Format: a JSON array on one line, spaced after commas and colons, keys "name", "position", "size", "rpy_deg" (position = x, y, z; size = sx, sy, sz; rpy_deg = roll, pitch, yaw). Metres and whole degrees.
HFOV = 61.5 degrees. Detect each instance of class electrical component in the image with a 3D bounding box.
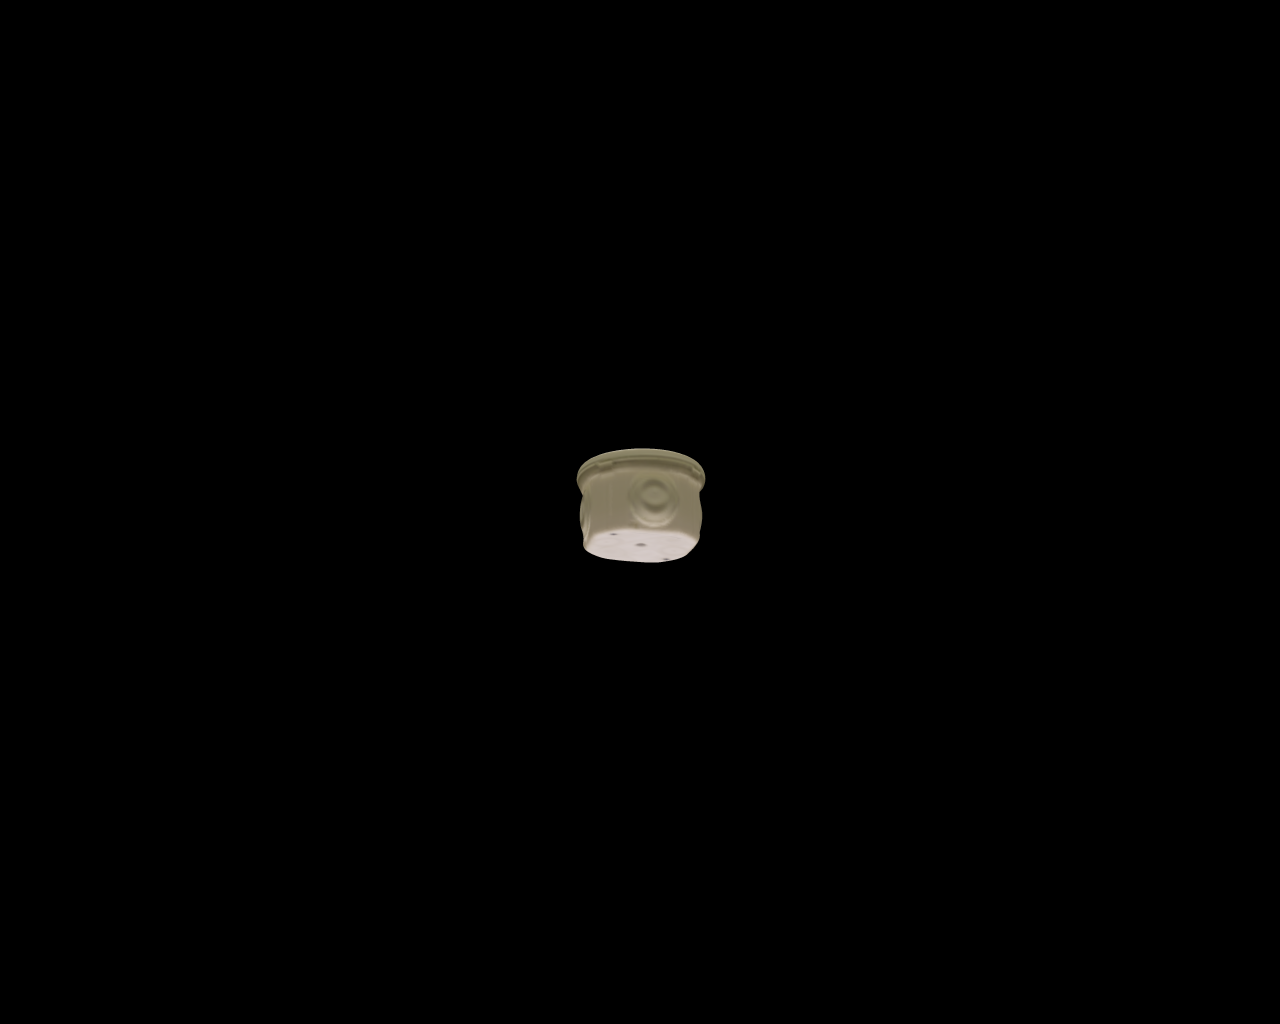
[{"name": "electrical component", "position": [0.001, -0.003, 0.650], "size": [0.080, 0.051, 0.080], "rpy_deg": [0, -19, 0]}]
